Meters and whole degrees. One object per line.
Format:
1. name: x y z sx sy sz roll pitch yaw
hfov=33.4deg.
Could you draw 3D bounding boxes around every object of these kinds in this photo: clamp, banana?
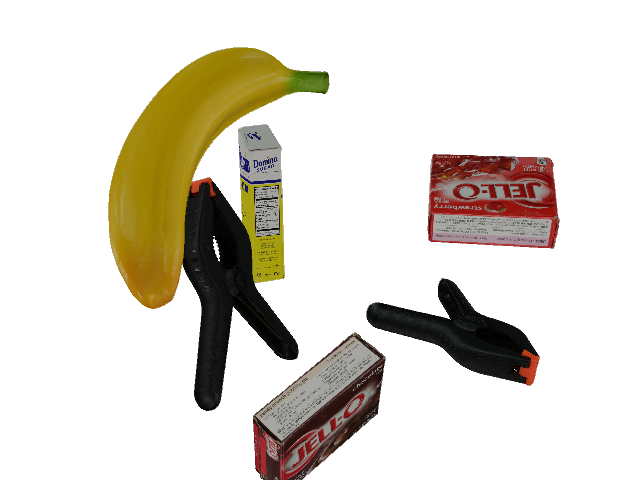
1. clamp: -0.085 0.044 1.025 0.036 0.210 0.164 -12 -1 29
2. banana: -0.061 -0.047 0.529 0.070 0.037 0.197 17 46 15
3. clamp: 0.143 0.085 1.031 0.172 0.039 0.120 26 37 31

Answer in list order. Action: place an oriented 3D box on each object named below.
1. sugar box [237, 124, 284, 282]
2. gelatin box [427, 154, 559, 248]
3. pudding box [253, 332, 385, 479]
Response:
1. sugar box: -0.074 -0.046 1.324 0.048 0.176 0.093 -8 25 -11
2. gelatin box: 0.122 -0.030 0.757 0.089 0.030 0.073 2 39 6
3. pudding box: -0.001 0.136 0.838 0.039 0.090 0.113 38 61 24
